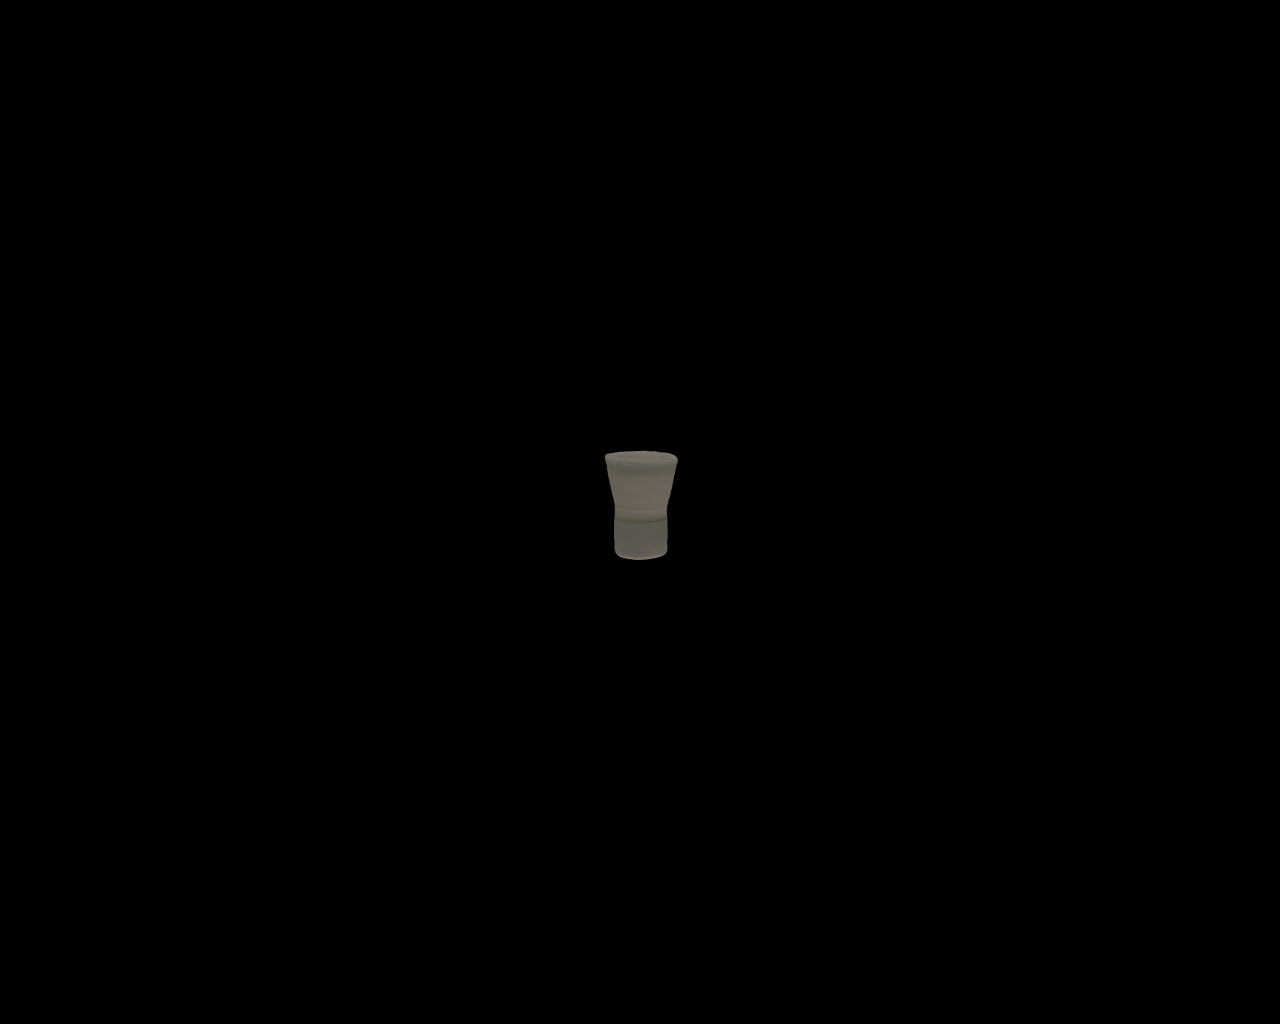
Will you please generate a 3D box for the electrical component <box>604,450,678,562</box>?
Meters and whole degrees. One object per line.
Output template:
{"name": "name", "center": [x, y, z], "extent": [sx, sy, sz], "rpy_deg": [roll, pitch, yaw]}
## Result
{"name": "electrical component", "center": [0.001, -0.003, 0.650], "extent": [0.044, 0.065, 0.044], "rpy_deg": [0, 11, 0]}
